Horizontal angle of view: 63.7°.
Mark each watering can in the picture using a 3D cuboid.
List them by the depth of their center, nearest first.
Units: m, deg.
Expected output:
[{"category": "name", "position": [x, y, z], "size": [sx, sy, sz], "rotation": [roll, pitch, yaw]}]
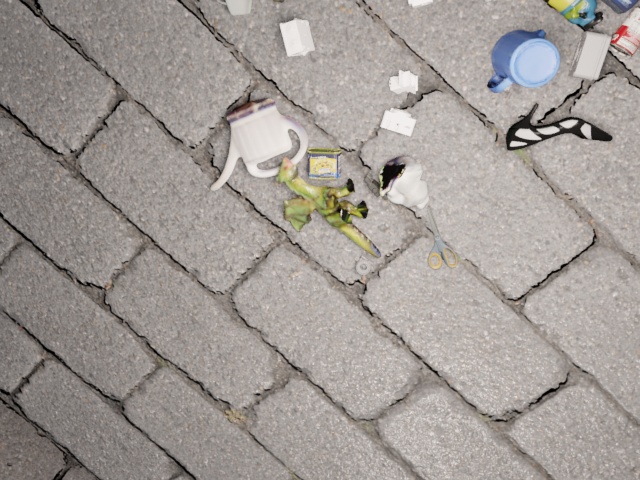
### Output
[{"category": "watering can", "position": [-0.208, -0.282, 1.516], "size": [0.346, 0.105, 0.222], "rotation": [-18, 102, 15]}]

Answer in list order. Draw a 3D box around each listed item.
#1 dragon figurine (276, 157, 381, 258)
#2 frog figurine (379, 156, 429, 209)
[{"category": "dragon figurine", "position": [0.005, -0.078, 1.545], "size": [0.242, 0.125, 0.403], "rotation": [-6, 127, 36]}, {"category": "frog figurine", "position": [0.252, -0.163, 1.482], "size": [0.158, 0.124, 0.136], "rotation": [19, 105, -34]}]
